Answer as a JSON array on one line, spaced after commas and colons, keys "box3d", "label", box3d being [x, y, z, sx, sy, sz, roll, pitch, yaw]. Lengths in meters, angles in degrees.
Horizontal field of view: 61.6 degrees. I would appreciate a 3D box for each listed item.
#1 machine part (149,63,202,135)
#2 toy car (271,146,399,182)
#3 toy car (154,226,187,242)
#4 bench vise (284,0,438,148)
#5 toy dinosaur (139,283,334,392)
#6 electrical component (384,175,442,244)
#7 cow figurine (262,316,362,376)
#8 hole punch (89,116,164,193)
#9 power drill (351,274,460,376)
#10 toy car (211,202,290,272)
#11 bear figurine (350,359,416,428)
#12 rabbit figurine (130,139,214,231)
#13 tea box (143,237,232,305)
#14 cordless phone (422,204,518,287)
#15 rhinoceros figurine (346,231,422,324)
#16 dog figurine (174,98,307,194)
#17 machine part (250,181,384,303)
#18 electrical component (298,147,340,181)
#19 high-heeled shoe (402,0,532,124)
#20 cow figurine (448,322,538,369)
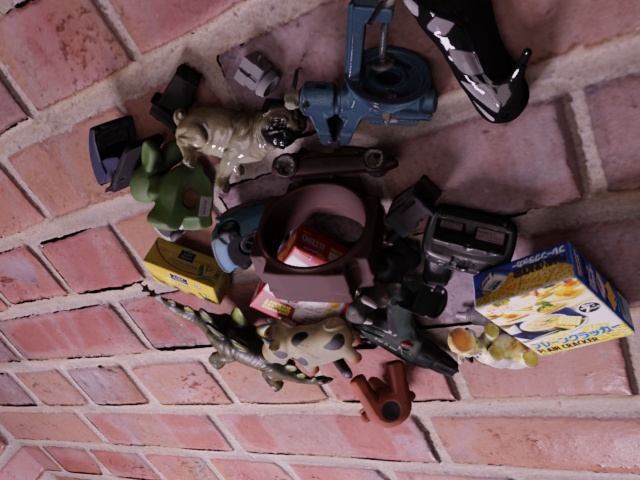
[{"box3d": [-0.252, -0.247, 0.942, 0.084, 0.039, 0.139, 45, 133, -5], "label": "machine part"}, {"box3d": [0.022, -0.123, 0.854, 0.202, 0.089, 0.053, -3, 87, 12], "label": "toy car"}, {"box3d": [-0.281, -0.067, 1.085, 0.073, 0.056, 0.201, 44, 131, -2], "label": "toy car"}, {"box3d": [0.057, -0.234, 0.732, 0.224, 0.129, 0.240, 12, 148, 7], "label": "bench vise"}, {"box3d": [-0.185, 0.221, 1.200, 0.472, 0.105, 0.198, 22, 147, 0], "label": "toy dinosaur"}, {"box3d": [0.141, -0.045, 0.886, 0.047, 0.075, 0.119, 42, 135, -10], "label": "electrical component"}, {"box3d": [-0.028, 0.200, 1.052, 0.195, 0.085, 0.127, -19, 121, 23], "label": "cow figurine"}, {"box3d": [-0.371, -0.162, 1.006, 0.092, 0.142, 0.115, 34, 123, 3], "label": "hole punch"}, {"box3d": [0.179, 0.160, 1.017, 0.232, 0.086, 0.207, 23, 149, 12], "label": "power drill"}, {"box3d": [-0.139, -0.023, 1.010, 0.103, 0.162, 0.109, 45, 160, 40], "label": "toy car"}, {"box3d": [0.128, 0.319, 1.128, 0.120, 0.196, 0.132, -21, 86, -3], "label": "bear figurine"}, {"box3d": [-0.286, -0.101, 0.965, 0.170, 0.121, 0.159, 16, 109, 34], "label": "rabbit figurine"}, {"box3d": [-0.284, 0.068, 1.165, 0.170, 0.068, 0.098, 20, 153, 12], "label": "tea box"}, {"box3d": [0.242, 0.035, 0.909, 0.147, 0.089, 0.184, 14, 142, 14], "label": "cordless phone"}, {"box3d": [0.101, 0.067, 0.919, 0.112, 0.190, 0.073, 34, 142, 19], "label": "rhinoceros figurine"}, {"box3d": [-0.135, -0.195, 0.891, 0.172, 0.121, 0.190, 37, 124, -23], "label": "dog figurine"}, {"box3d": [-0.002, -0.003, 0.883, 0.202, 0.201, 0.087, 2, 143, 16], "label": "machine part"}, {"box3d": [-0.009, -0.116, 0.935, 0.094, 0.021, 0.063, 39, 133, -8], "label": "electrical component"}, {"box3d": [0.182, -0.260, 0.720, 0.249, 0.086, 0.145, 44, 165, 13], "label": "high-heeled shoe"}, {"box3d": [0.301, 0.195, 0.974, 0.167, 0.068, 0.098, 11, 155, -7], "label": "cow figurine"}]
